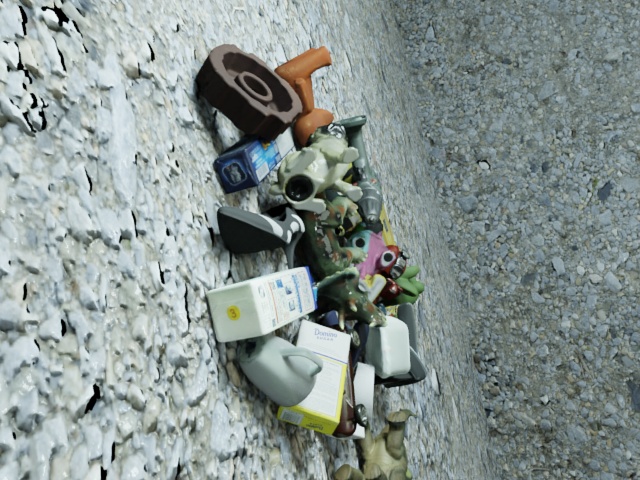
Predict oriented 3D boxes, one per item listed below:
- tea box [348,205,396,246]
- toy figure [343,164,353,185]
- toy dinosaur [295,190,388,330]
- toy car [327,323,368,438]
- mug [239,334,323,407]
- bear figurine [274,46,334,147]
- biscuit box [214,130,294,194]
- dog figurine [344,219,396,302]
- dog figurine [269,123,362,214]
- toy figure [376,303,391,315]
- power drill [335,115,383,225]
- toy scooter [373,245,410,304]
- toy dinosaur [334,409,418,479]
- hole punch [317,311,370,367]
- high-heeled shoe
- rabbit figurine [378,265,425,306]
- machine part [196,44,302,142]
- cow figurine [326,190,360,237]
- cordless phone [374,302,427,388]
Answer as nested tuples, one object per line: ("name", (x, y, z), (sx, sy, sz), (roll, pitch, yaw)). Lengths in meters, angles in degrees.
("tea box", (0.125, -0.032, 1.373), (0.068, 0.098, 0.169), (-54, -51, -63))
("toy figure", (0.037, -0.206, 1.267), (0.082, 0.089, 0.179), (-70, -36, -48))
("toy dinosaur", (0.001, -0.010, 1.026), (0.404, 0.131, 0.192), (70, -160, 1))
("toy car", (0.031, 0.247, 0.963), (0.053, 0.089, 0.202), (39, -138, -55))
("mug", (-0.057, 0.179, 0.768), (0.107, 0.110, 0.081), (44, -138, -34))
("bear figurine", (-0.015, -0.290, 1.136), (0.195, 0.132, 0.120), (62, 174, -19))
("biscuit box", (-0.106, -0.144, 0.896), (0.203, 0.063, 0.059), (-61, -45, -60))
("dog figurine", (0.092, 0.040, 1.230), (0.219, 0.108, 0.191), (-103, 36, -79))
("dog figurine", (-0.018, -0.141, 0.978), (0.191, 0.172, 0.121), (-115, 25, -58))
("toy figure", (0.122, 0.196, 1.272), (0.064, 0.058, 0.154), (53, -154, -3))
("power drill", (0.089, -0.158, 1.146), (0.232, 0.086, 0.207), (-80, -29, -70))
("toy scooter", (0.160, 0.085, 1.262), (0.075, 0.135, 0.184), (37, -111, -14))
("toy dinosaur", (0.130, 0.449, 1.085), (0.471, 0.105, 0.198), (-39, -58, -58))
("hole punch", (0.059, 0.199, 1.073), (0.142, 0.092, 0.115), (-42, -60, -71))
("high-heeled shoe", (-0.090, -0.042, 0.855), (0.248, 0.086, 0.145), (48, -150, -58))
("rabbit figurine", (0.184, 0.122, 1.392), (0.170, 0.159, 0.121), (27, -120, -44))
("machine part", (-0.112, -0.234, 0.858), (0.179, 0.056, 0.179), (32, -148, -23))
("cow figurine", (0.029, -0.095, 1.214), (0.167, 0.068, 0.098), (69, -153, -17))
("cordless phone", (0.174, 0.244, 1.252), (0.089, 0.146, 0.184), (12, -116, -26))
